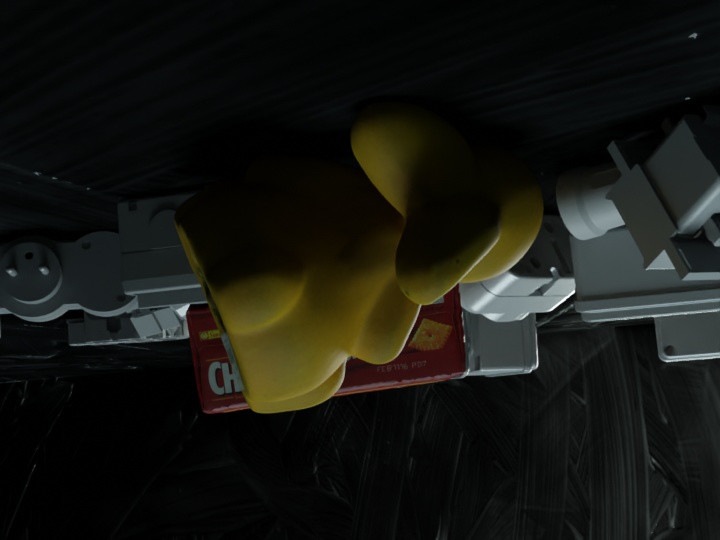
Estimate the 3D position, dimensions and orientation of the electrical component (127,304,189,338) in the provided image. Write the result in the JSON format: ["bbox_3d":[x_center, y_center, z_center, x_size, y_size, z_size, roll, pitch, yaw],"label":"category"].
[{"bbox_3d":[-0.154,0.020,0.853,0.055,0.066,0.048,-15,-155,18],"label":"electrical component"}]

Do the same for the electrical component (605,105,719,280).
[{"bbox_3d":[0.189,-0.037,0.510,0.121,0.078,0.063,-1,143,-29],"label":"electrical component"}]

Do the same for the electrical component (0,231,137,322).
[{"bbox_3d":[-0.205,0.004,0.675,0.138,0.052,0.074,-3,173,-11],"label":"electrical component"}]

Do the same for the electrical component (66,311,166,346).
[{"bbox_3d":[-0.204,0.032,0.899,0.078,0.057,0.058,-4,173,-7],"label":"electrical component"}]

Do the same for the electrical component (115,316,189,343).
[{"bbox_3d":[-0.195,0.040,1.005,0.080,0.051,0.080,-4,174,-1],"label":"electrical component"}]

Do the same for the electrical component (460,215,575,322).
[{"bbox_3d":[0.109,-0.002,0.755,0.095,0.053,0.059,1,147,-38],"label":"electrical component"}]

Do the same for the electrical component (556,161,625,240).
[{"bbox_3d":[0.136,-0.041,0.584,0.046,0.040,0.040,-16,168,37],"label":"electrical component"}]

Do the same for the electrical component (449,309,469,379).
[{"bbox_3d":[0.035,0.043,0.939,0.109,0.108,0.056,-9,169,37],"label":"electrical component"}]

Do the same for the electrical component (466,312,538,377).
[{"bbox_3d":[0.117,0.043,0.994,0.056,0.108,0.109,0,173,-13],"label":"electrical component"}]

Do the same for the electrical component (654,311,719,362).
[{"bbox_3d":[0.300,0.017,0.894,0.109,0.108,0.056,-7,176,17],"label":"electrical component"}]

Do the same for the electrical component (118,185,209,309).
[{"bbox_3d":[-0.089,-0.008,0.613,0.062,0.061,0.096,-6,173,14],"label":"electrical component"}]

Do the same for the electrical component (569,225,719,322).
[{"bbox_3d":[0.184,-0.014,0.651,0.109,0.056,0.108,-6,-167,14],"label":"electrical component"}]
